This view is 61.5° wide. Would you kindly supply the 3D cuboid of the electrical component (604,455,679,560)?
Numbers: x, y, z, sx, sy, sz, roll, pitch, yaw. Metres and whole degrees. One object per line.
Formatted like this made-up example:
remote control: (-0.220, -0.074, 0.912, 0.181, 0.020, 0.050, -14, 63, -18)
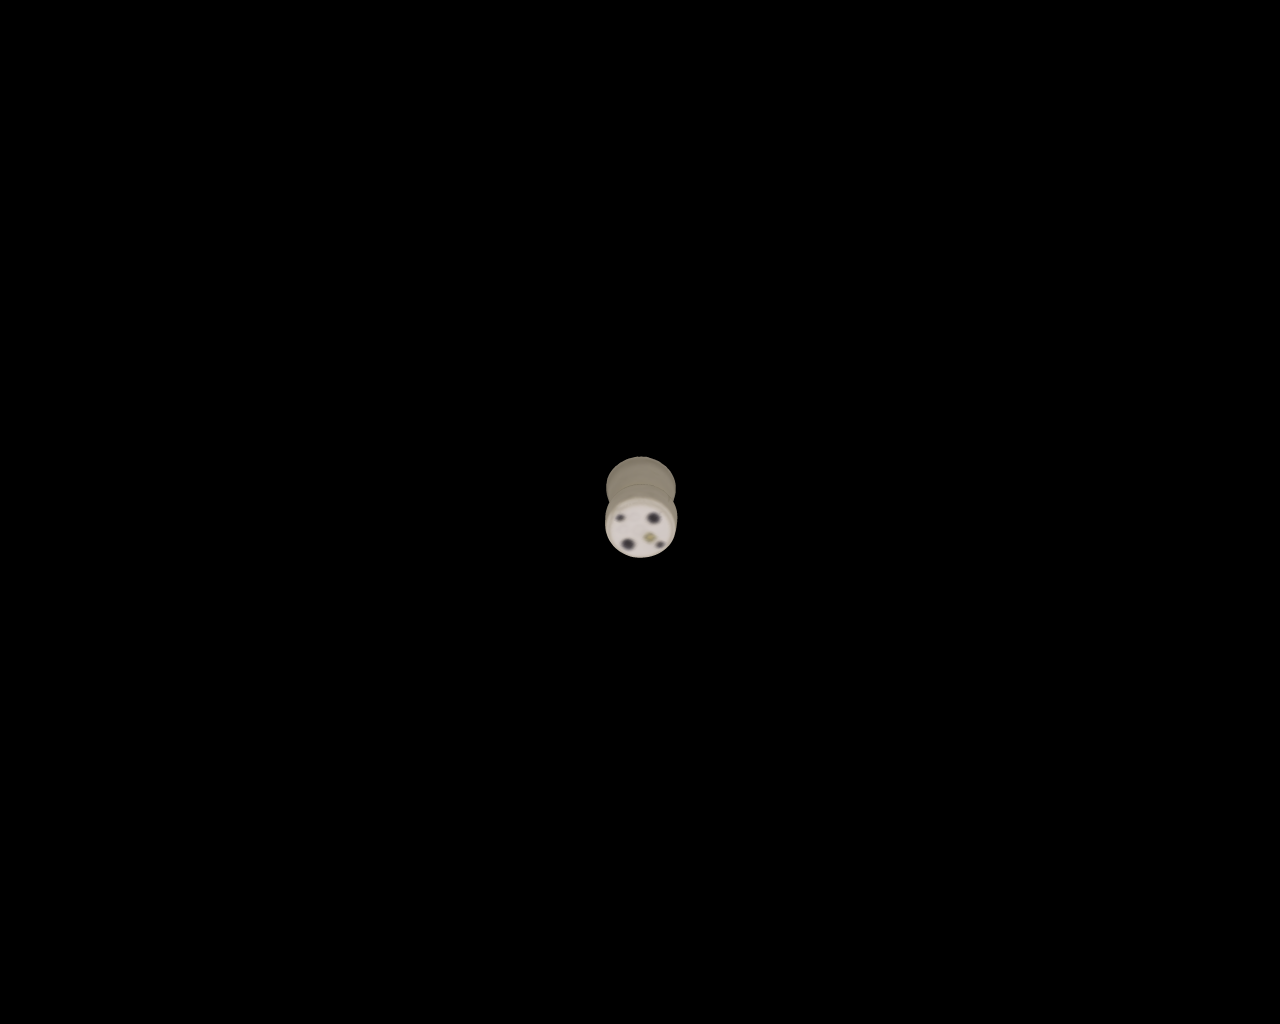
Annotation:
electrical component: (0.001, -0.003, 0.650, 0.045, 0.044, 0.055, 0, 30, 0)
